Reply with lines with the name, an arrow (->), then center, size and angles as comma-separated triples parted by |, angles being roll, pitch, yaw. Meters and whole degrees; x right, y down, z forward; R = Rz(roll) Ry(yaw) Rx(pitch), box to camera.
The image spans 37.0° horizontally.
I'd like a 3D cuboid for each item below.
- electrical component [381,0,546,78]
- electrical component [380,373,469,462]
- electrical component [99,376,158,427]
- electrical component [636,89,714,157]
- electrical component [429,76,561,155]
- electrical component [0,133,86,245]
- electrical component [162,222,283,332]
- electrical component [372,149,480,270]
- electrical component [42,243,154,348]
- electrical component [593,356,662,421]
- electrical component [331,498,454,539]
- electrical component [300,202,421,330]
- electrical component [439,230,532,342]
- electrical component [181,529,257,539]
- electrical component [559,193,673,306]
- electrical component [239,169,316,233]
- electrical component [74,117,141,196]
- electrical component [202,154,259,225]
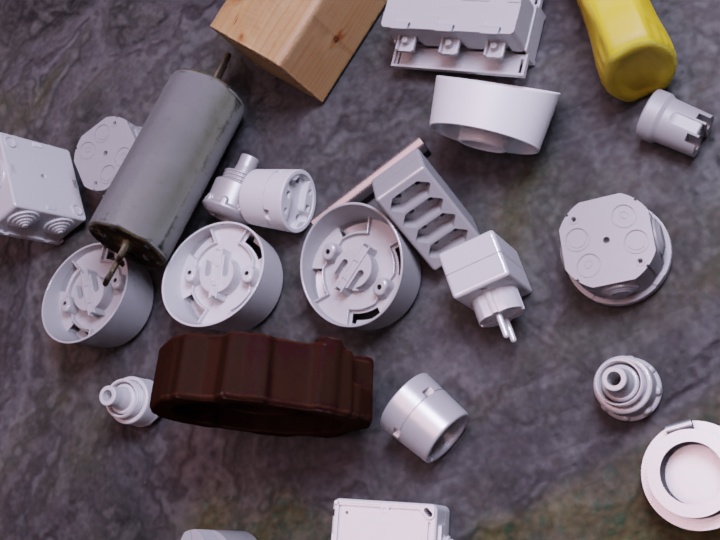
electrical component -> 0.085, -0.208, 0.901 | 0.121, 0.063, 0.078 | 10, 81, 27
electrical component -> 0.051, 0.116, 0.838 | 0.047, 0.055, 0.055 | 40, 95, 24
electrical component -> -0.205, 0.115, 0.953 | 0.043, 0.062, 0.043 | -7, 74, 24
electrical component -> 0.240, -0.110, 0.817 | 0.046, 0.040, 0.040 | 29, 90, 22
electrical component -> 0.105, -0.128, 0.854 | 0.099, 0.099, 0.064 | 14, 89, 27
electrical component -> -0.319, -0.079, 1.038 | 0.048, 0.100, 0.099 | -32, 65, 29
electrical component -> -0.119, 0.007, 0.940 | 0.099, 0.064, 0.099 | -7, 74, 23
electrical component -> 0.051, -0.057, 0.877 | 0.047, 0.083, 0.075 | -35, 27, 13
electrical component -> -0.243, 0.024, 0.993 | 0.099, 0.064, 0.099 | -7, 74, 24
electrical component -> 0.190, 0.083, 0.776 | 0.048, 0.062, 0.048 | -7, 74, 24
electrical component -> 0.031, 0.209, 0.822 | 0.096, 0.061, 0.061 | 0, 76, 17
electrical component -> 0.000, 0.000, 0.885 | 0.099, 0.064, 0.099 | -7, 74, 24
electrical component -> 0.104, 0.019, 0.831 | 0.047, 0.066, 0.076 | -25, 67, 17
electrical component -> -0.118, 0.232, 0.871 | 0.043, 0.081, 0.043 | -7, 74, 24
electrical component -> 0.191, -0.016, 0.808 | 0.080, 0.051, 0.080 | -7, 74, 24
electrical component -> -0.073, -0.062, 0.943 | 0.047, 0.055, 0.055 | 8, 80, 30
electrical component -> -0.228, -0.103, 1.027 | 0.080, 0.051, 0.080 | -7, 74, 24
electrical component -> -0.111, -0.074, 0.969 | 0.048, 0.048, 0.062 | 16, 78, 28
